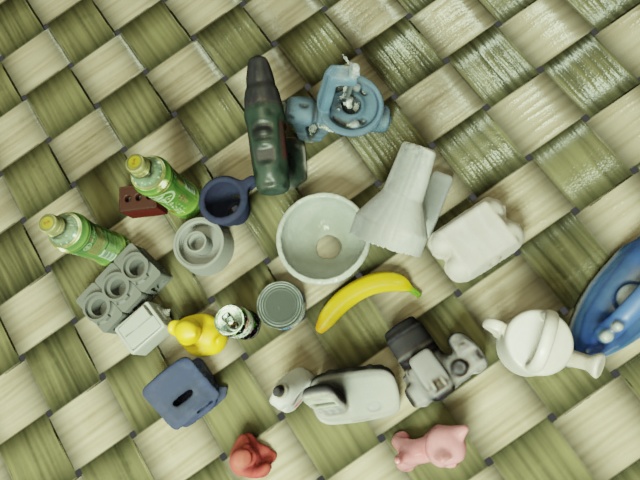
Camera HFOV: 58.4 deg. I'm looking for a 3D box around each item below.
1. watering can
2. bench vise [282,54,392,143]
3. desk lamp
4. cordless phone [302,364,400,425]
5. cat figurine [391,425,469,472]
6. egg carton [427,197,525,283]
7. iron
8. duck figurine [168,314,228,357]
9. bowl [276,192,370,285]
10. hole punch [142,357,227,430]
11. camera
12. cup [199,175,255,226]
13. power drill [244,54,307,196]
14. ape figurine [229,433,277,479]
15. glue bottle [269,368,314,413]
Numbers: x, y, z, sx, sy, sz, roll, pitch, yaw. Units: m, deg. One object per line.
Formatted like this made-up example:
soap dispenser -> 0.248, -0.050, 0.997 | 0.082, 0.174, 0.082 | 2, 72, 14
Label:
watering can -> 0.338, 0.157, 0.871 | 0.172, 0.194, 0.101 | -1, 77, 10
bench vise -> 0.017, -0.234, 1.004 | 0.207, 0.220, 0.121 | -18, 74, 5
desk lamp -> 0.140, -0.061, 0.946 | 0.117, 0.214, 0.203 | 20, 81, 14
cordless phone -> 0.049, 0.245, 0.904 | 0.147, 0.185, 0.094 | -13, 75, 7
cat figurine -> 0.175, 0.329, 0.898 | 0.127, 0.118, 0.067 | -16, 75, 6
egg carton -> 0.268, 0.001, 0.984 | 0.150, 0.069, 0.107 | -35, 74, 0
iron -> 0.481, 0.099, 0.888 | 0.118, 0.141, 0.258 | 41, 86, 16
duck figurine -> -0.221, 0.167, 1.020 | 0.104, 0.086, 0.077 | 15, 80, 13
bowl -> 0.009, 0.004, 1.025 | 0.167, 0.075, 0.167 | -2, 77, 9
hole punch -> -0.233, 0.266, 0.996 | 0.108, 0.091, 0.101 | -39, 74, -1
camera -> 0.180, 0.187, 0.939 | 0.143, 0.101, 0.136 | -34, 74, 1
cup -> -0.156, -0.071, 1.060 | 0.118, 0.095, 0.091 | -37, 74, 0
power drill -> -0.081, -0.178, 1.014 | 0.075, 0.208, 0.229 | -8, 76, 8
ape figurine -> -0.121, 0.363, 0.954 | 0.076, 0.092, 0.078 | -21, 74, 5
glue bottle -> -0.052, 0.245, 0.927 | 0.037, 0.173, 0.078 | 31, 84, 15
